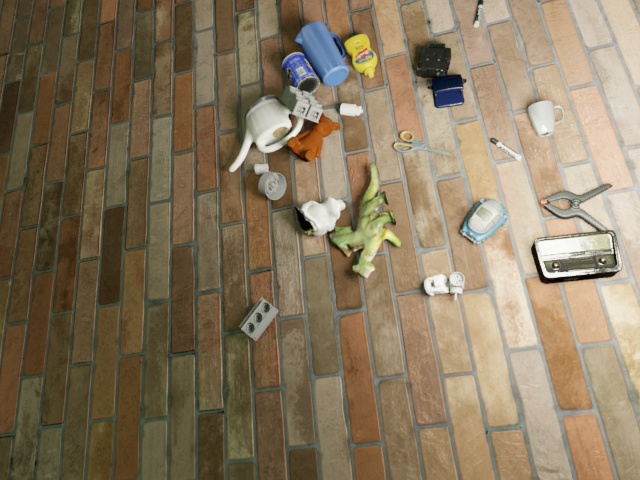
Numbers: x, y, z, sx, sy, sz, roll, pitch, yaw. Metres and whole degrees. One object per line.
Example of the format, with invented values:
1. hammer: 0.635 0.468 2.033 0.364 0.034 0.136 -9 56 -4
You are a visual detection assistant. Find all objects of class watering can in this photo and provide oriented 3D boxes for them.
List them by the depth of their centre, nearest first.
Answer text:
1. watering can: -0.231 -0.418 1.971 0.346 0.102 0.228 -29 64 7

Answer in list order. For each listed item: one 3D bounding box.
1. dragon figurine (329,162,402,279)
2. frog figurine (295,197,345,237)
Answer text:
1. dragon figurine: 0.136 -0.057 1.744 0.241 0.120 0.419 -22 57 15
2. frog figurine: 0.005 -0.090 1.794 0.161 0.120 0.139 -31 50 -29
